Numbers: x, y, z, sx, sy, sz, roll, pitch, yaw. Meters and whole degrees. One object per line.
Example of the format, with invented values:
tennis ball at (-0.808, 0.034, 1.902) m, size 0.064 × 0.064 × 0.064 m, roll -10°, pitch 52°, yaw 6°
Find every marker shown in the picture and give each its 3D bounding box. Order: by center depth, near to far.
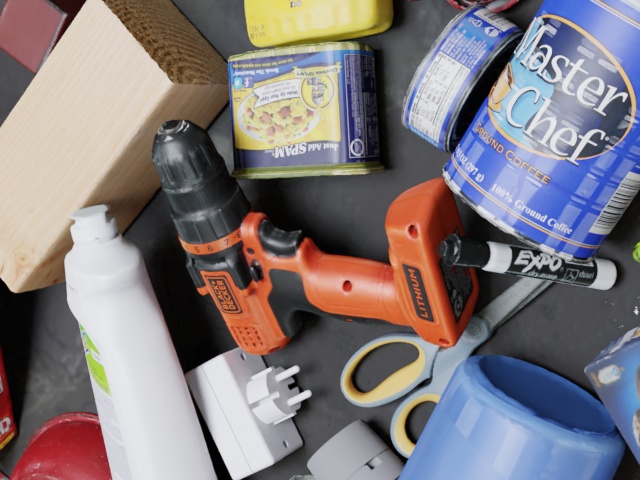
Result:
marker at (0.121, 0.013, 0.621) m, size 0.020 × 0.120 × 0.020 m, roll -29°, pitch 57°, yaw 58°

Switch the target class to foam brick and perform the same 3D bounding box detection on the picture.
foam brick at (-0.185, -0.152, 0.771) m, size 0.051 × 0.078 × 0.053 m, roll 36°, pitch 110°, yaw 18°

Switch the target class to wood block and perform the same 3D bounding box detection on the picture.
wood block at (-0.163, -0.068, 0.764) m, size 0.091 × 0.090 × 0.206 m, roll 48°, pitch 116°, yaw 13°

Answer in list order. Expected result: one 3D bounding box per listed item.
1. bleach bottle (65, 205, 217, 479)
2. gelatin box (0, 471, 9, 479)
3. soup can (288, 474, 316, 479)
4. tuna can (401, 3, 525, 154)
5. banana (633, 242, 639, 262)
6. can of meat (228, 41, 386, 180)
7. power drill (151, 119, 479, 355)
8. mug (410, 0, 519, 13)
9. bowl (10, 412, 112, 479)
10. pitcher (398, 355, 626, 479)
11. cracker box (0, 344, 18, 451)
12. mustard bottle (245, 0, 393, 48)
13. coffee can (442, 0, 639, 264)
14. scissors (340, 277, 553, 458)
bleach bottle at (-0.126, 0.100, 0.740) m, size 0.103 × 0.068 × 0.251 m, roll 18°, pitch 124°, yaw 57°
gelatin box at (-0.312, 0.199, 0.888) m, size 0.089 × 0.073 × 0.030 m, roll 35°, pitch 111°, yaw 19°
soup can at (-0.019, 0.223, 0.745) m, size 0.068 × 0.068 × 0.102 m, roll 37°, pitch 111°, yaw 18°
tuna can at (0.087, -0.095, 0.635) m, size 0.034 × 0.086 × 0.086 m, roll 35°, pitch 111°, yaw 17°
banana at (0.270, 0.029, 0.571) m, size 0.198 × 0.069 × 0.037 m, roll 1°, pitch 73°, yaw 17°
can of meat at (-0.011, -0.084, 0.703) m, size 0.102 × 0.057 × 0.084 m, roll -1°, pitch 95°, yaw 27°
power drill at (-0.004, 0.001, 0.669) m, size 0.188 × 0.057 × 0.184 m, roll 2°, pitch 132°, yaw 31°
mug at (0.080, -0.184, 0.632) m, size 0.082 × 0.093 × 0.117 m, roll -19°, pitch 125°, yaw 33°
bowl at (-0.196, 0.221, 0.843) m, size 0.162 × 0.055 × 0.162 m, roll 4°, pitch 99°, yaw 27°
pitcher at (0.100, 0.202, 0.658) m, size 0.145 × 0.149 × 0.243 m, roll 33°, pitch 108°, yaw 36°
cracker box at (-0.326, 0.067, 0.834) m, size 0.164 × 0.072 × 0.214 m, roll 26°, pitch 136°, yaw 22°
mustard bottle at (-0.009, -0.223, 0.680) m, size 0.096 × 0.058 × 0.191 m, roll -3°, pitch 96°, yaw 33°
coffee can at (0.147, -0.073, 0.597) m, size 0.103 × 0.102 × 0.140 m, roll 36°, pitch 112°, yaw 18°
scissors at (0.103, 0.078, 0.690) m, size 0.202 × 0.016 × 0.096 m, roll -25°, pitch 84°, yaw 28°
